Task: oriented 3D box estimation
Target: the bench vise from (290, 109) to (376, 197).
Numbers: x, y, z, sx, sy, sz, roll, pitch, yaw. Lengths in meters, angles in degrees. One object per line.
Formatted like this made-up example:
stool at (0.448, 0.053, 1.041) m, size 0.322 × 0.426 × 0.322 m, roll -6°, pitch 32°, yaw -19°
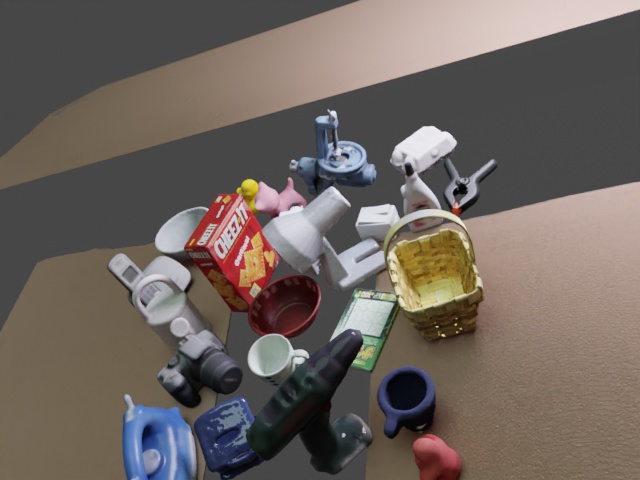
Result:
bench vise at (0.012, -0.203, 1.392) m, size 0.207 × 0.220 × 0.121 m, roll -18°, pitch 40°, yaw 11°

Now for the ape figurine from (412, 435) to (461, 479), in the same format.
ape figurine at (0.162, 0.319, 0.838) m, size 0.075 × 0.092 × 0.078 m, roll 4°, pitch 48°, yaw 32°

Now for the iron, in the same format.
iron at (-0.291, 0.389, 0.976) m, size 0.118 × 0.142 × 0.257 m, roll -27°, pitch 39°, yaw 0°

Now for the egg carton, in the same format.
egg carton at (0.250, -0.212, 1.387) m, size 0.150 × 0.070 × 0.107 m, roll -37°, pitch 40°, yaw -12°

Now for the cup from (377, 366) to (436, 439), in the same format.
cup at (0.140, 0.272, 0.899) m, size 0.091 × 0.095 × 0.118 m, roll 7°, pitch 50°, yaw 35°

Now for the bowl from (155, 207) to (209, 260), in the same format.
bowl at (-0.336, -0.004, 1.484) m, size 0.167 × 0.075 × 0.167 m, roll -15°, pitch 41°, yaw 14°

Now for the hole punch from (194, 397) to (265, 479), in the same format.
hole punch at (-0.151, 0.342, 0.989) m, size 0.108 × 0.091 × 0.101 m, roll -28°, pitch 39°, yaw -1°

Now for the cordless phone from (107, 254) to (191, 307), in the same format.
cordless phone at (-0.402, 0.080, 1.342) m, size 0.093 × 0.185 × 0.148 m, roll 3°, pitch 48°, yaw 32°

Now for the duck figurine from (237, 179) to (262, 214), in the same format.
duck figurine at (-0.171, -0.122, 1.512) m, size 0.104 × 0.086 × 0.077 m, roll -6°, pitch 44°, yaw 24°

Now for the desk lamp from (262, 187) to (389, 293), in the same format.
desk lamp at (0.011, 0.004, 1.171) m, size 0.203 × 0.214 × 0.117 m, roll -31°, pitch 39°, yaw -4°

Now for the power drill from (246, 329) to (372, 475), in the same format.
power drill at (0.004, 0.267, 0.891) m, size 0.230 × 0.209 × 0.075 m, roll -39°, pitch 41°, yaw -14°

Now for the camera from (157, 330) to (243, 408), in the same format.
camera at (-0.229, 0.255, 1.120) m, size 0.136 × 0.101 × 0.143 m, roll 20°, pitch 58°, yaw 42°

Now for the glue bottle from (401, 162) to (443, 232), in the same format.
glue bottle at (0.204, -0.094, 1.202) m, size 0.078 × 0.174 × 0.037 m, roll -21°, pitch 40°, yaw 8°

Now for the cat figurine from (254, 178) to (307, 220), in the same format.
cat figurine at (-0.109, -0.103, 1.432) m, size 0.128 × 0.118 × 0.067 m, roll -38°, pitch 40°, yaw -13°

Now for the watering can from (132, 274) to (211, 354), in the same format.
watering can at (-0.314, 0.152, 1.207) m, size 0.172 × 0.195 × 0.101 m, roll 10°, pitch 52°, yaw 37°
